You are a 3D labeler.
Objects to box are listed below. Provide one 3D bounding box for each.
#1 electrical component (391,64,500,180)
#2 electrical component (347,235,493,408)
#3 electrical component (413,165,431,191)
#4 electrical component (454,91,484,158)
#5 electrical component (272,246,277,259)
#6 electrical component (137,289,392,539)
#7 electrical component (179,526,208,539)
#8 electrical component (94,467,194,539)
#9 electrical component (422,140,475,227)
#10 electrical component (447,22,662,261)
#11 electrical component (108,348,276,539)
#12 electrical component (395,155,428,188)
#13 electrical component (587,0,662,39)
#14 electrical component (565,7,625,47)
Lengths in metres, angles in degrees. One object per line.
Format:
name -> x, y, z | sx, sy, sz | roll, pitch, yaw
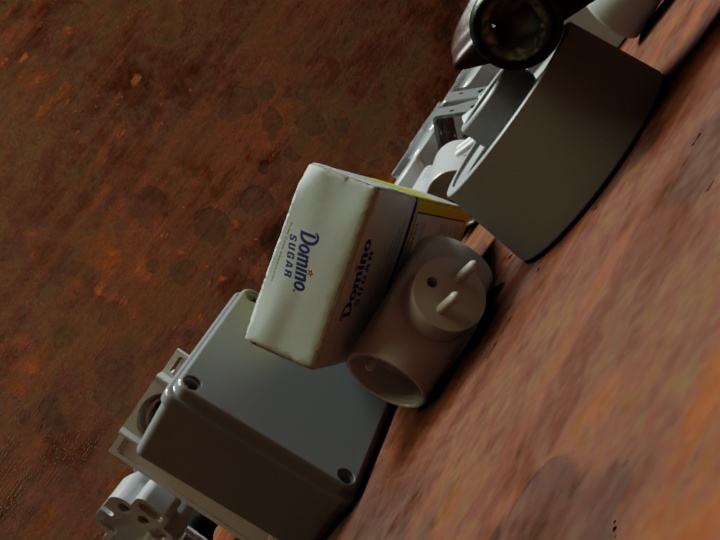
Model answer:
electrical component -> 0.102, -0.143, 1.033 | 0.186, 0.060, 0.105 | -53, 4, 43
electrical component -> 0.036, 0.019, 0.518 | 0.077, 0.044, 0.079 | -58, 3, -28
electrical component -> 0.060, -0.054, 0.908 | 0.081, 0.043, 0.043 | -58, 4, -36
electrical component -> 0.098, -0.105, 0.752 | 0.079, 0.044, 0.077 | -36, 9, 18
electrical component -> 0.000, 0.000, 0.735 | 0.108, 0.108, 0.060 | -54, -2, 30
electrical component -> -0.046, 0.078, 0.582 | 0.056, 0.109, 0.108 | -57, 2, 31
electrical component -> -0.116, 0.217, 0.739 | 0.055, 0.050, 0.089 | -56, 3, -11
electrical component -> -0.139, 0.156, 0.732 | 0.078, 0.058, 0.057 | -49, 5, 44
electrical component -> 0.065, -0.049, 0.791 | 0.077, 0.043, 0.079 | -70, 6, -66
electrical component -> 0.083, -0.065, 0.507 | 0.108, 0.060, 0.108 | -55, 3, 5
electrical component -> -0.087, 0.116, 0.698 | 0.078, 0.121, 0.063 | -56, 0, 2
electrical component -> 0.060, -0.070, 0.961 | 0.045, 0.055, 0.045 | -56, 3, 5
electrical component -> 0.159, -0.167, 0.595 | 0.065, 0.044, 0.044 | -48, 7, 37
electrical component -> 0.175, -0.217, 0.677 | 0.186, 0.060, 0.105 | -54, 4, 28
